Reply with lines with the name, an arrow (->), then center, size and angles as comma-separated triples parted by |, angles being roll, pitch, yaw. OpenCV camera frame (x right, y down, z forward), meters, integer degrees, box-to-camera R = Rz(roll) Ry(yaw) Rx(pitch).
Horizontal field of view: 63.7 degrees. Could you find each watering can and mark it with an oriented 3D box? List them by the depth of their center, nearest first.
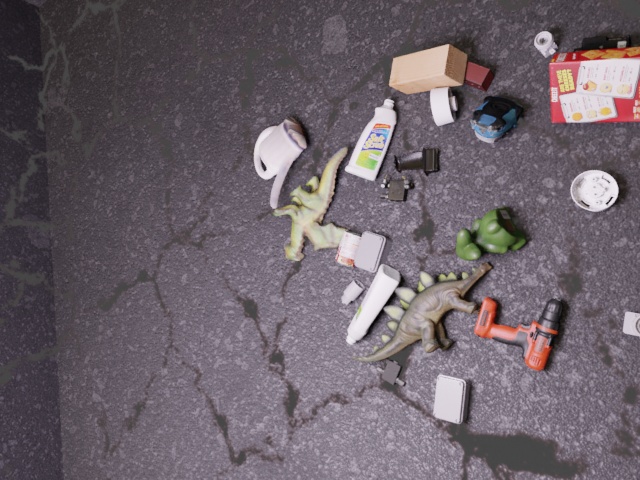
watering can -> -0.130, -0.282, 1.759 | 0.222, 0.103, 0.355 | -39, 47, 23

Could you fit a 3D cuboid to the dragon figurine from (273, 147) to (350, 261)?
dragon figurine -> 0.005, -0.084, 1.675 | 0.405, 0.123, 0.244 | -42, 79, 21
